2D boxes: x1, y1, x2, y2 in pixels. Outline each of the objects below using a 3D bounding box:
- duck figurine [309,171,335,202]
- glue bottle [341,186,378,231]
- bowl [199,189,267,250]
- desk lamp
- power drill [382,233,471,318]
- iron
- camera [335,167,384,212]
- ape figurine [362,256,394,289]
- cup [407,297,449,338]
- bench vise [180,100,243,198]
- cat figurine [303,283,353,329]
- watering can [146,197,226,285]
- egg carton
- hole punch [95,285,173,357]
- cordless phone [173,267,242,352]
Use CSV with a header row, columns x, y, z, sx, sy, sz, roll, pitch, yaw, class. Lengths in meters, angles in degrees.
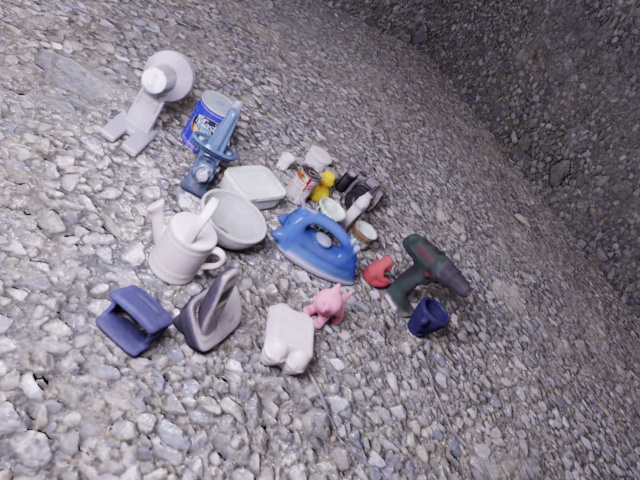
x,y,z,sx,sy,sz,roll,pitch,yaw,class
0.007,-0.164,1.683,0.077,0.086,0.105,44,32,6,duck figurine
0.108,-0.090,1.613,0.037,0.173,0.078,43,32,5,glue bottle
-0.209,-0.034,1.311,0.168,0.074,0.167,27,34,-20,bowl
-0.397,-0.335,1.356,0.118,0.213,0.203,32,33,-11,desk lamp
0.268,0.107,1.503,0.076,0.208,0.229,1,49,-45,power drill
0.013,0.005,1.429,0.259,0.141,0.118,32,33,-12,iron
0.119,-0.154,1.771,0.143,0.100,0.137,42,32,4,camera
0.164,0.080,1.539,0.076,0.092,0.077,24,35,-23,ape figurine
0.266,0.213,1.479,0.091,0.095,0.118,48,33,13,cup
-0.239,-0.215,1.366,0.122,0.219,0.207,17,39,-32,bench vise
0.026,0.143,1.296,0.128,0.117,0.067,-9,56,-50,cat figurine
-0.259,-0.011,1.119,0.173,0.193,0.101,21,36,-27,watering can
-0.066,0.202,1.174,0.107,0.069,0.150,27,34,-19,egg carton
-0.314,0.126,0.992,0.108,0.091,0.101,41,32,2,hole punch
-0.178,0.109,1.064,0.094,0.185,0.148,42,32,4,cordless phone
